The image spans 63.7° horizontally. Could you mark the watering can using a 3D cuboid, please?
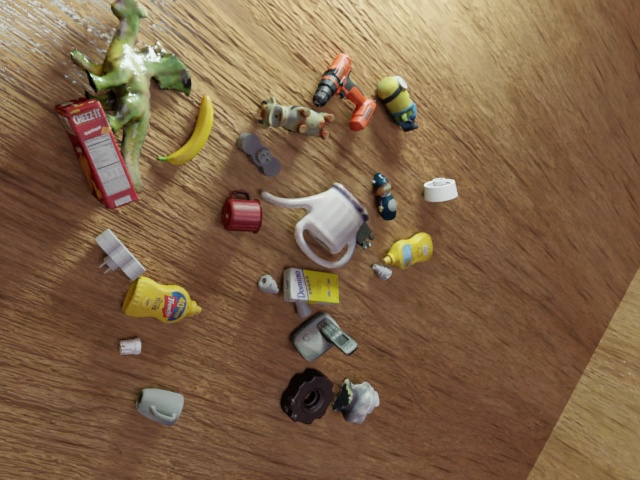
[{"bbox_3d":[0.004,-0.074,1.466,0.226,0.104,0.343,-48,118,-13],"label":"watering can"}]

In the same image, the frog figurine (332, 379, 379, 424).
[{"bbox_3d":[0.142,0.548,1.730,0.158,0.122,0.139,24,71,-25],"label":"frog figurine"}]

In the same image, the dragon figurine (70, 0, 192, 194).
[{"bbox_3d":[-0.385,-0.331,1.136,0.246,0.123,0.403,-32,120,-32],"label":"dragon figurine"}]
